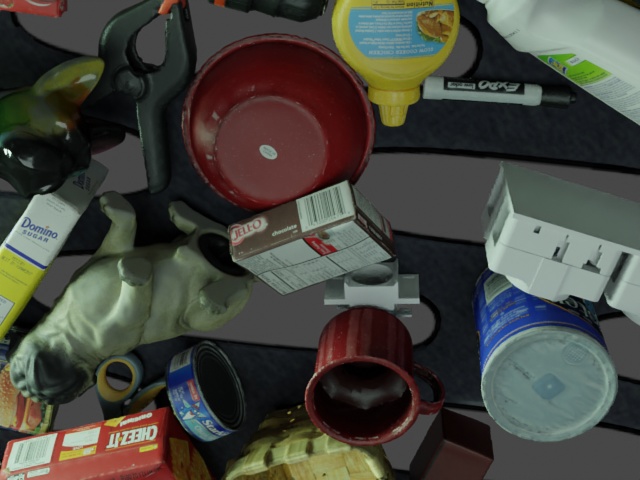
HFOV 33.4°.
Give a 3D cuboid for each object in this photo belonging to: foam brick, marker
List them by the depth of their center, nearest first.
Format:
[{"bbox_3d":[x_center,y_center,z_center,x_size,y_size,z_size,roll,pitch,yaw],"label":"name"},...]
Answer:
[{"bbox_3d":[0.143,-0.117,0.848,0.121,0.020,0.020,5,116,2],"label":"marker"},{"bbox_3d":[0.121,0.205,0.987,0.051,0.053,0.078,21,117,-6],"label":"foam brick"}]

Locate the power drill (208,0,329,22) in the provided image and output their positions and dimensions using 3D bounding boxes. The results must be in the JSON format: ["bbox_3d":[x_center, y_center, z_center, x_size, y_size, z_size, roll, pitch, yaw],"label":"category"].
[{"bbox_3d":[-0.063,-0.263,0.774,0.184,0.057,0.188,16,115,-6],"label":"power drill"}]

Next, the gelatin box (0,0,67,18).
[{"bbox_3d":[-0.240,-0.216,0.826,0.089,0.030,0.073,9,116,0],"label":"gelatin box"}]

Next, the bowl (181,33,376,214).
[{"bbox_3d":[-0.037,-0.081,0.861,0.162,0.055,0.162,2,116,4],"label":"bowl"}]

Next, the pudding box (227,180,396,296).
[{"bbox_3d":[-0.006,0.001,0.878,0.114,0.039,0.090,-18,152,19],"label":"pudding box"}]

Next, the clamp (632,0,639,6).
[{"bbox_3d":[0.155,-0.230,0.736,0.210,0.036,0.164,-10,93,-8],"label":"clamp"}]

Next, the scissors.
[{"bbox_3d":[-0.212,0.174,1.019,0.202,0.016,0.096,-34,103,23],"label":"scissors"}]

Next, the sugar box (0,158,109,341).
[{"bbox_3d":[-0.246,0.012,0.901,0.048,0.093,0.176,35,114,-13],"label":"sugar box"}]

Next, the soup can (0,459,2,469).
[{"bbox_3d":[-0.347,0.253,1.019,0.068,0.102,0.068,2,116,4],"label":"soup can"}]

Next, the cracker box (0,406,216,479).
[{"bbox_3d":[-0.176,0.260,0.998,0.164,0.072,0.213,-14,129,11],"label":"cracker box"}]

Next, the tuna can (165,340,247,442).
[{"bbox_3d":[-0.101,0.135,0.952,0.034,0.086,0.086,-25,111,16],"label":"tuna can"}]

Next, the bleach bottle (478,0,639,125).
[{"bbox_3d":[0.223,-0.137,0.788,0.250,0.103,0.068,28,81,-8],"label":"bleach bottle"}]

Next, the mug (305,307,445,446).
[{"bbox_3d":[0.048,0.113,0.887,0.117,0.081,0.093,15,121,-4],"label":"mug"}]

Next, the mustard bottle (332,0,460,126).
[{"bbox_3d":[0.057,-0.178,0.803,0.096,0.058,0.192,-4,116,-8],"label":"mustard bottle"}]

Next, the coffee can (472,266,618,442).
[{"bbox_3d":[0.179,0.083,0.874,0.103,0.140,0.103,2,116,4],"label":"coffee can"}]

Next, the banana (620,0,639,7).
[{"bbox_3d":[0.210,-0.219,0.788,0.197,0.037,0.069,22,92,-8],"label":"banana"}]

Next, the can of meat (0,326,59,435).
[{"bbox_3d":[-0.280,0.127,0.980,0.084,0.057,0.102,13,117,-5],"label":"can of meat"}]

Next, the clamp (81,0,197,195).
[{"bbox_3d":[-0.159,-0.129,0.858,0.120,0.039,0.172,18,115,-6],"label":"clamp"}]
